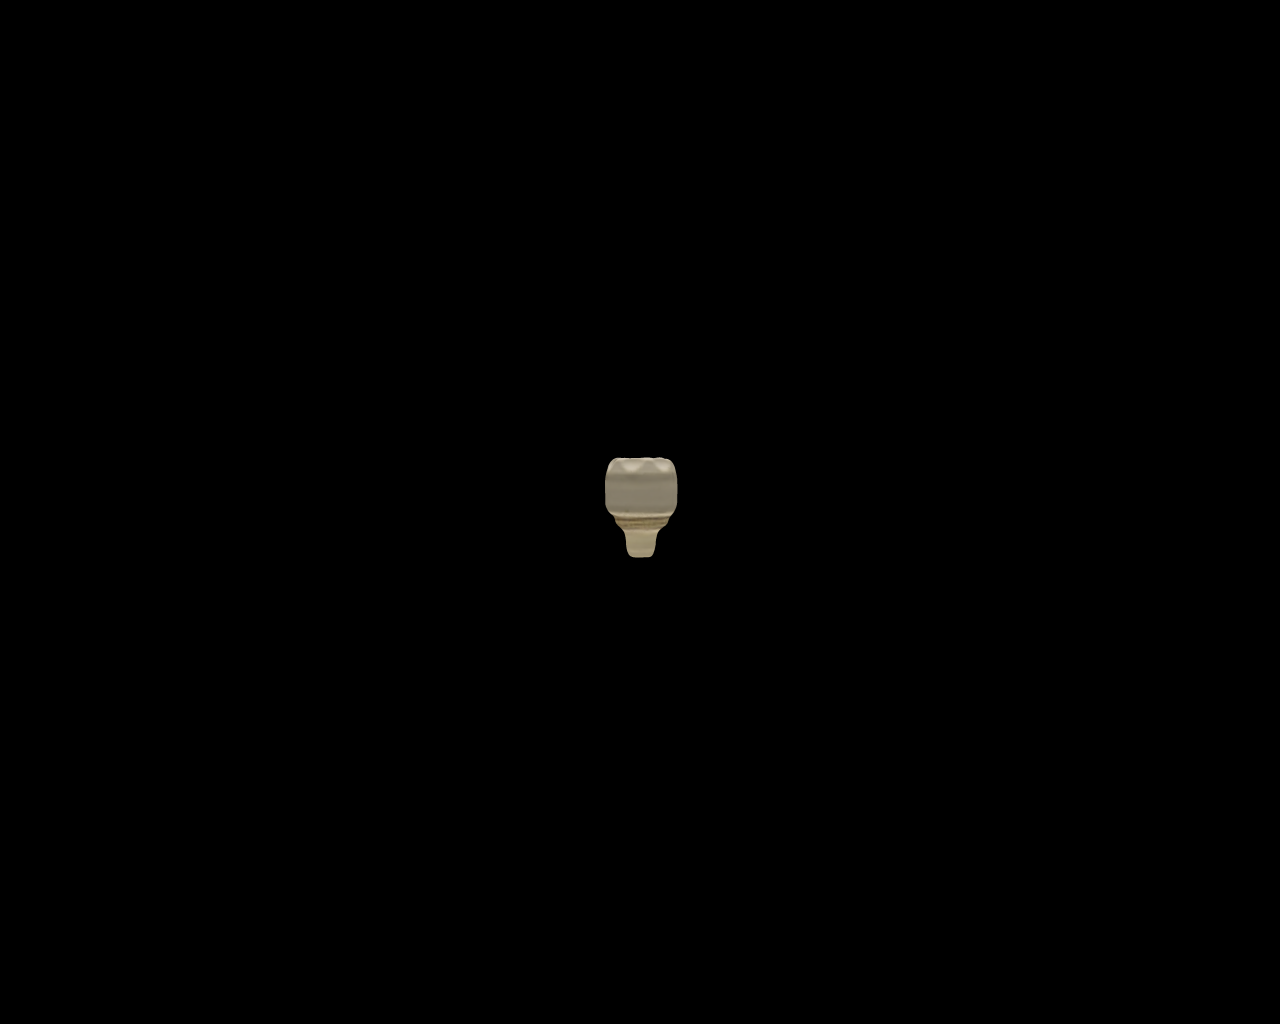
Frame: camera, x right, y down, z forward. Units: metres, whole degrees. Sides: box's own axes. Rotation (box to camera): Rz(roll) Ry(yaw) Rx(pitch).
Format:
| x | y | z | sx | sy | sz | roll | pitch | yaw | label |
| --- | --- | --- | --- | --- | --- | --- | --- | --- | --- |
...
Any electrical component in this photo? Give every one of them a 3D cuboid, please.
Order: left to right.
| x | y | z | sx | sy | sz | roll | pitch | yaw | label |
| --- | --- | --- | --- | --- | --- | --- | --- | --- | --- |
| 0.001 | -0.003 | 0.650 | 0.043 | 0.062 | 0.043 | 0 | 2 | 0 | electrical component |
